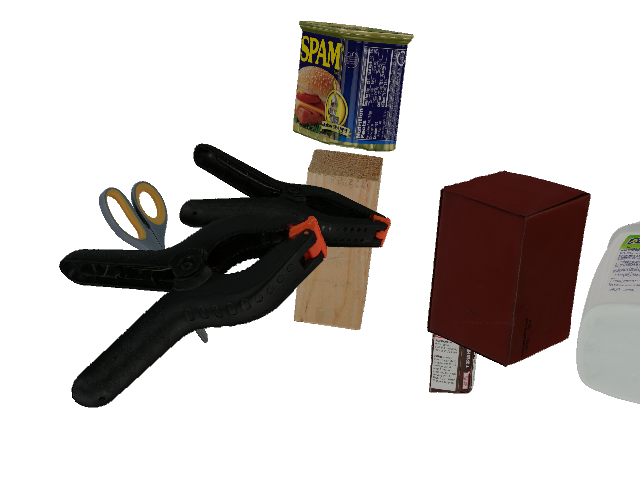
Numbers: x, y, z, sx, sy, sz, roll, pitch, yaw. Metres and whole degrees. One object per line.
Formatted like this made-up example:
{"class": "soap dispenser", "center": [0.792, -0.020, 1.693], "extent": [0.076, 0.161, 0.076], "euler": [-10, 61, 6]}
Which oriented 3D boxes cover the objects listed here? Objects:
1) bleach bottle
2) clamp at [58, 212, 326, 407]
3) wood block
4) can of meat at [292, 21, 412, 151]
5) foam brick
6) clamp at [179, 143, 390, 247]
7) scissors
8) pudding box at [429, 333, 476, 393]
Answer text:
{"class": "bleach bottle", "center": [0.244, 0.034, 0.747], "extent": [0.103, 0.068, 0.250], "euler": [9, 20, 19]}
{"class": "clamp", "center": [-0.079, 0.035, 0.636], "extent": [0.171, 0.120, 0.039], "euler": [-16, -39, 9]}
{"class": "wood block", "center": [0.022, -0.002, 1.367], "extent": [0.090, 0.206, 0.090], "euler": [8, 25, 3]}
{"class": "can of meat", "center": [0.020, -0.115, 0.786], "extent": [0.057, 0.084, 0.102], "euler": [-1, 15, -26]}
{"class": "foam brick", "center": [0.089, 0.012, 0.514], "extent": [0.052, 0.078, 0.051], "euler": [-16, 29, -40]}
{"class": "clamp", "center": [-0.036, -0.030, 1.027], "extent": [0.210, 0.036, 0.164], "euler": [18, 25, -2]}
{"class": "scissors", "center": [-0.173, 0.014, 1.210], "extent": [0.016, 0.201, 0.096], "euler": [-27, 18, 37]}
{"class": "pudding box", "center": [0.117, 0.064, 0.924], "extent": [0.039, 0.090, 0.113], "euler": [3, 31, 7]}
